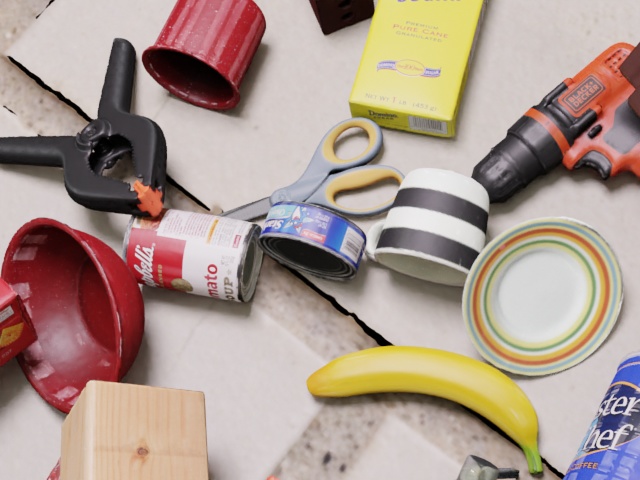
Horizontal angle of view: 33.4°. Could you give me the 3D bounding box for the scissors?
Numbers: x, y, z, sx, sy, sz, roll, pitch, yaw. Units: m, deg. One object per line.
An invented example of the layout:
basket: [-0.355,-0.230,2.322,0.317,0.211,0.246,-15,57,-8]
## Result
scissors: [-0.025,-0.054,0.922,0.202,0.016,0.096,-3,78,8]

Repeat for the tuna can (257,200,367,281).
tuna can: [-0.006,0.001,0.868,0.086,0.086,0.033,16,72,12]

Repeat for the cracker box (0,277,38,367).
cracker box: [-0.358,0.053,0.864,0.164,0.072,0.214,-38,56,-22]

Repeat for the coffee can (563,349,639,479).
coffee can: [0.234,0.163,0.756,0.103,0.103,0.140,28,62,15]

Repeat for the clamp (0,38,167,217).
clamp: [-0.183,-0.091,0.917,0.164,0.036,0.210,-46,49,-11]

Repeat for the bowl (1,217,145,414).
bowl: [-0.192,0.057,0.864,0.162,0.055,0.162,12,109,40]

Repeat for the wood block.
wood block: [-0.130,0.214,0.746,0.090,0.090,0.206,9,54,-23]

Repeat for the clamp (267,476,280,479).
clamp: [-0.036,0.270,0.807,0.120,0.039,0.171,16,74,2]

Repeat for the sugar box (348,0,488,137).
sugar box: [0.092,-0.182,0.938,0.093,0.048,0.176,12,75,11]

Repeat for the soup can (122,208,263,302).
soup can: [-0.104,0.011,0.886,0.102,0.068,0.068,10,73,10]

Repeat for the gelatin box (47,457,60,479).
gelatin box: [-0.176,0.191,0.855,0.073,0.030,0.089,22,76,14]

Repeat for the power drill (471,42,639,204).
power drill: [0.241,-0.049,0.868,0.184,0.057,0.188,-41,72,-4]

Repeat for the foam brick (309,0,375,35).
foam brick: [0.014,-0.229,0.947,0.053,0.078,0.051,-23,71,1]

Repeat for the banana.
banana: [0.089,0.119,0.841,0.198,0.037,0.069,18,74,13]

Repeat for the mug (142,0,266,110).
mug: [-0.106,-0.174,0.946,0.117,0.093,0.081,2,61,45]
